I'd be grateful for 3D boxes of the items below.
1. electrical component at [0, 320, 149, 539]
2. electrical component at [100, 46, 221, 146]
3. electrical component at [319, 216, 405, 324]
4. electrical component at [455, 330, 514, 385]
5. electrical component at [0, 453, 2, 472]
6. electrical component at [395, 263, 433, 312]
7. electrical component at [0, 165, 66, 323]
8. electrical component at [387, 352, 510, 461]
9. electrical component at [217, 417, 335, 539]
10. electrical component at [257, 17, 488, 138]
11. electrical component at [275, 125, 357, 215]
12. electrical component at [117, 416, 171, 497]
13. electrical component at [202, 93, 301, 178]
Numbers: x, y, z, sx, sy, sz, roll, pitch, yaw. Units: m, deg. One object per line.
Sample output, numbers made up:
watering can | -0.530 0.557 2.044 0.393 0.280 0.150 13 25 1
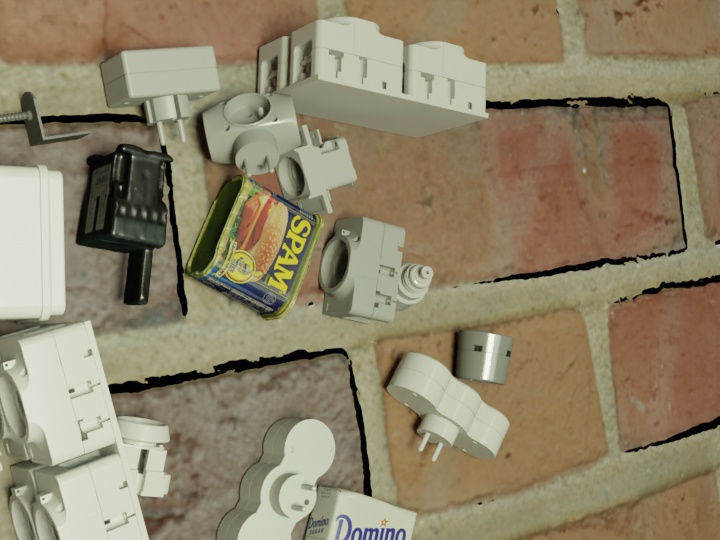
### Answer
electrical component | -0.221 0.136 0.786 0.060 0.105 0.186 -17 96 -35
electrical component | -0.161 -0.141 0.888 0.083 0.047 0.075 -12 93 -35
electrical component | 0.000 0.000 0.986 0.056 0.050 0.089 14 79 -32
electrical component | 0.122 0.087 1.065 0.055 0.055 0.047 13 82 -34
electrical component | -0.293 0.142 0.758 0.064 0.081 0.042 -35 107 -56
electrical component | 0.045 0.013 1.005 0.040 0.078 0.040 8 71 -23
electrical component | -0.256 -0.018 0.791 0.057 0.078 0.113 0 86 -32
electrical component | 0.079 0.146 1.029 0.138 0.052 0.073 40 65 -26
electrical component | -0.062 0.190 0.912 0.052 0.074 0.138 38 66 -26
electrical component | 0.012 -0.173 0.977 0.186 0.105 0.060 6 82 -35
electrical component | -0.040 -0.091 0.972 0.064 0.042 0.081 -21 99 -36
electrical component | -0.178 0.147 0.852 0.066 0.048 0.055 13 86 -34
electrical component | -0.089 -0.107 0.904 0.077 0.044 0.079 -11 49 -4
